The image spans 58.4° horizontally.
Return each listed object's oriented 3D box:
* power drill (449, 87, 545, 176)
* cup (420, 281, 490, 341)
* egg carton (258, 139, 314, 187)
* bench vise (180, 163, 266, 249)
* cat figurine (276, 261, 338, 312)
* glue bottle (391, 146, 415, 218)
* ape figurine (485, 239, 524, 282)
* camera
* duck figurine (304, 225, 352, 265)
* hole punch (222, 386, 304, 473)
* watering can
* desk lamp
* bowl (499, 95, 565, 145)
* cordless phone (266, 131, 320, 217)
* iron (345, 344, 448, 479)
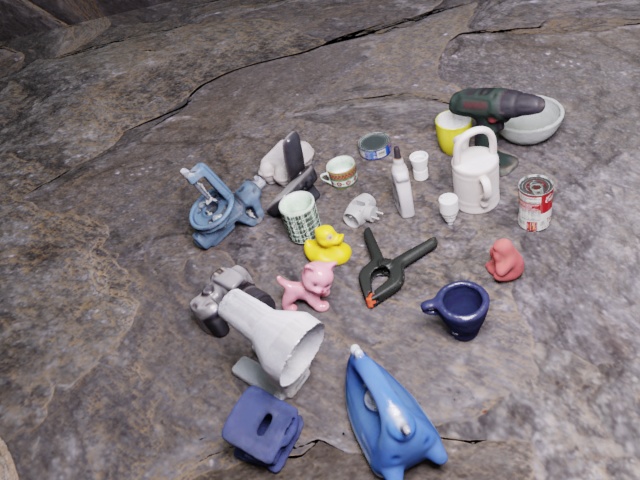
[{"bbox_3d":[0.401,-0.255,1.302,0.228,0.209,0.076,27,57,38],"label":"power drill"},{"bbox_3d":[0.241,0.136,1.015,0.117,0.095,0.091,-7,42,10],"label":"cup"},{"bbox_3d":[-0.086,-0.204,1.504,0.107,0.069,0.150,14,50,30],"label":"egg carton"},{"bbox_3d":[-0.233,-0.109,1.333,0.121,0.220,0.208,19,53,33],"label":"bench vise"},{"bbox_3d":[-0.024,0.083,1.137,0.127,0.118,0.067,-6,43,11],"label":"cat figurine"},{"bbox_3d":[0.179,-0.134,1.267,0.037,0.173,0.078,-15,42,1],"label":"glue bottle"},{"bbox_3d":[0.351,0.033,1.095,0.076,0.092,0.078,8,47,25],"label":"ape figurine"},{"bbox_3d":[-0.169,0.124,1.151,0.136,0.101,0.143,24,55,36],"label":"camera"},{"bbox_3d":[0.011,0.004,1.235,0.104,0.086,0.077,5,46,22],"label":"duck figurine"},{"bbox_3d":[-0.091,0.306,0.937,0.100,0.091,0.109,10,48,26],"label":"hole punch"},{"bbox_3d":[0.330,-0.163,1.236,0.101,0.194,0.172,-29,43,-14],"label":"watering can"},{"bbox_3d":[-0.084,0.183,0.976,0.202,0.214,0.118,21,53,34],"label":"desk lamp"},{"bbox_3d":[0.507,-0.282,1.400,0.167,0.075,0.167,-9,42,8],"label":"bowl"},{"bbox_3d":[-0.078,-0.154,1.360,0.093,0.185,0.148,14,50,30],"label":"cordless phone"},{"bbox_3d":[0.091,0.246,0.907,0.119,0.142,0.257,-25,42,-10],"label":"iron"}]
